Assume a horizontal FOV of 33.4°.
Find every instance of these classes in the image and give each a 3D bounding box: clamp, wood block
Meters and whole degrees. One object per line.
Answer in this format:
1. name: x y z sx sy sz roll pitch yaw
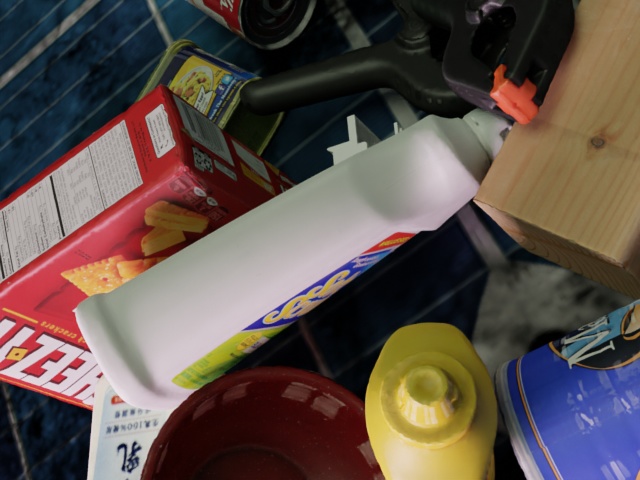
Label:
1. clamp: 0.106 -0.133 0.584 0.120 0.039 0.171 -47 31 28
2. wood block: 0.180 -0.082 0.570 0.091 0.090 0.206 27 87 36
3. clamp: 0.057 -0.120 0.686 0.210 0.036 0.164 28 74 33

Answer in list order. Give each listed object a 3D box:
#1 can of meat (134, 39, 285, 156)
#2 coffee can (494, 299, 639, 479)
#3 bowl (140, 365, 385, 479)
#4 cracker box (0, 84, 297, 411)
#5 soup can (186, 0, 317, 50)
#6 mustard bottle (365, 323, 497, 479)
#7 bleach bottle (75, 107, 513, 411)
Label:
1. can of meat: -0.085 -0.082 0.761 0.084 0.057 0.102 29 88 36
2. coffee can: 0.169 0.075 0.504 0.140 0.102 0.103 -30 58 19
3. bowl: -0.029 0.154 0.595 0.055 0.162 0.162 139 137 -60
4. cracker box: -0.121 0.019 0.677 0.214 0.164 0.072 -33 54 17
5. soup can: -0.059 -0.190 0.782 0.102 0.068 0.068 39 94 38
6. mustard bottle: 0.055 0.092 0.513 0.058 0.191 0.096 -3 69 8
7. bleach bottle: -0.004 0.001 0.588 0.251 0.102 0.068 -33 76 3
